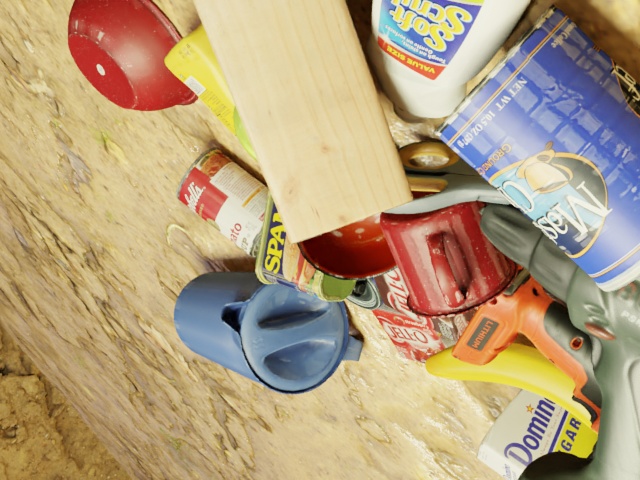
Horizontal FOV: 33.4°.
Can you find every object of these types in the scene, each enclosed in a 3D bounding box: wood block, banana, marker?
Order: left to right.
[{"bbox_3d":[-0.014,-0.117,0.717,0.091,0.090,0.206,-94,-16,-69],"label":"wood block"},{"bbox_3d":[0.003,0.038,1.048,0.121,0.020,0.020,12,142,52],"label":"marker"},{"bbox_3d":[0.187,0.129,0.939,0.198,0.070,0.037,26,-166,23],"label":"banana"}]

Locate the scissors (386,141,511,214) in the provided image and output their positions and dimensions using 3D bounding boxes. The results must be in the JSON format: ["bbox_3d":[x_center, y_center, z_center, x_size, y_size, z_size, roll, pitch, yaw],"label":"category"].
[{"bbox_3d":[0.128,-0.046,0.774,0.202,0.096,0.016,-1,125,17],"label":"scissors"}]

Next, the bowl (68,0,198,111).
[{"bbox_3d":[-0.193,-0.179,1.037,0.162,0.055,0.162,35,155,19],"label":"bowl"}]

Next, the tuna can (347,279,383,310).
[{"bbox_3d":[0.036,0.028,1.049,0.086,0.033,0.086,35,156,18],"label":"tuna can"}]

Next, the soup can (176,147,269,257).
[{"bbox_3d":[-0.087,-0.038,1.092,0.102,0.068,0.068,38,157,11],"label":"soup can"}]

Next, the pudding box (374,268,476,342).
[{"bbox_3d":[0.088,0.033,0.965,0.090,0.039,0.113,25,152,36],"label":"pudding box"}]

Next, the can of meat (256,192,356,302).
[{"bbox_3d":[-0.007,0.001,0.995,0.084,0.102,0.057,17,-170,42],"label":"can of meat"}]

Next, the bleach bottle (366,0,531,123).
[{"bbox_3d":[0.081,-0.142,0.651,0.102,0.068,0.251,38,159,13],"label":"bleach bottle"}]

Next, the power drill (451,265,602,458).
[{"bbox_3d":[0.202,0.117,0.860,0.188,0.057,0.185,36,137,14],"label":"power drill"}]

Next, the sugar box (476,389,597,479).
[{"bbox_3d":[0.238,0.204,0.950,0.176,0.093,0.048,34,155,20],"label":"sugar box"}]

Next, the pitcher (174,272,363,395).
[{"bbox_3d":[-0.071,0.100,1.250,0.243,0.144,0.149,4,123,62],"label":"pitcher"}]

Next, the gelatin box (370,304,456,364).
[{"bbox_3d":[0.100,0.091,1.058,0.089,0.030,0.073,10,140,52],"label":"gelatin box"}]

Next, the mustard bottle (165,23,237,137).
[{"bbox_3d":[-0.050,-0.105,0.926,0.191,0.058,0.096,48,164,-10],"label":"mustard bottle"}]

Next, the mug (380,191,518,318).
[{"bbox_3d":[0.095,0.007,0.818,0.093,0.117,0.081,-18,113,16],"label":"mug"}]

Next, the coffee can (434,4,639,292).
[{"bbox_3d":[0.153,-0.054,0.631,0.140,0.102,0.103,43,157,1],"label":"coffee can"}]
